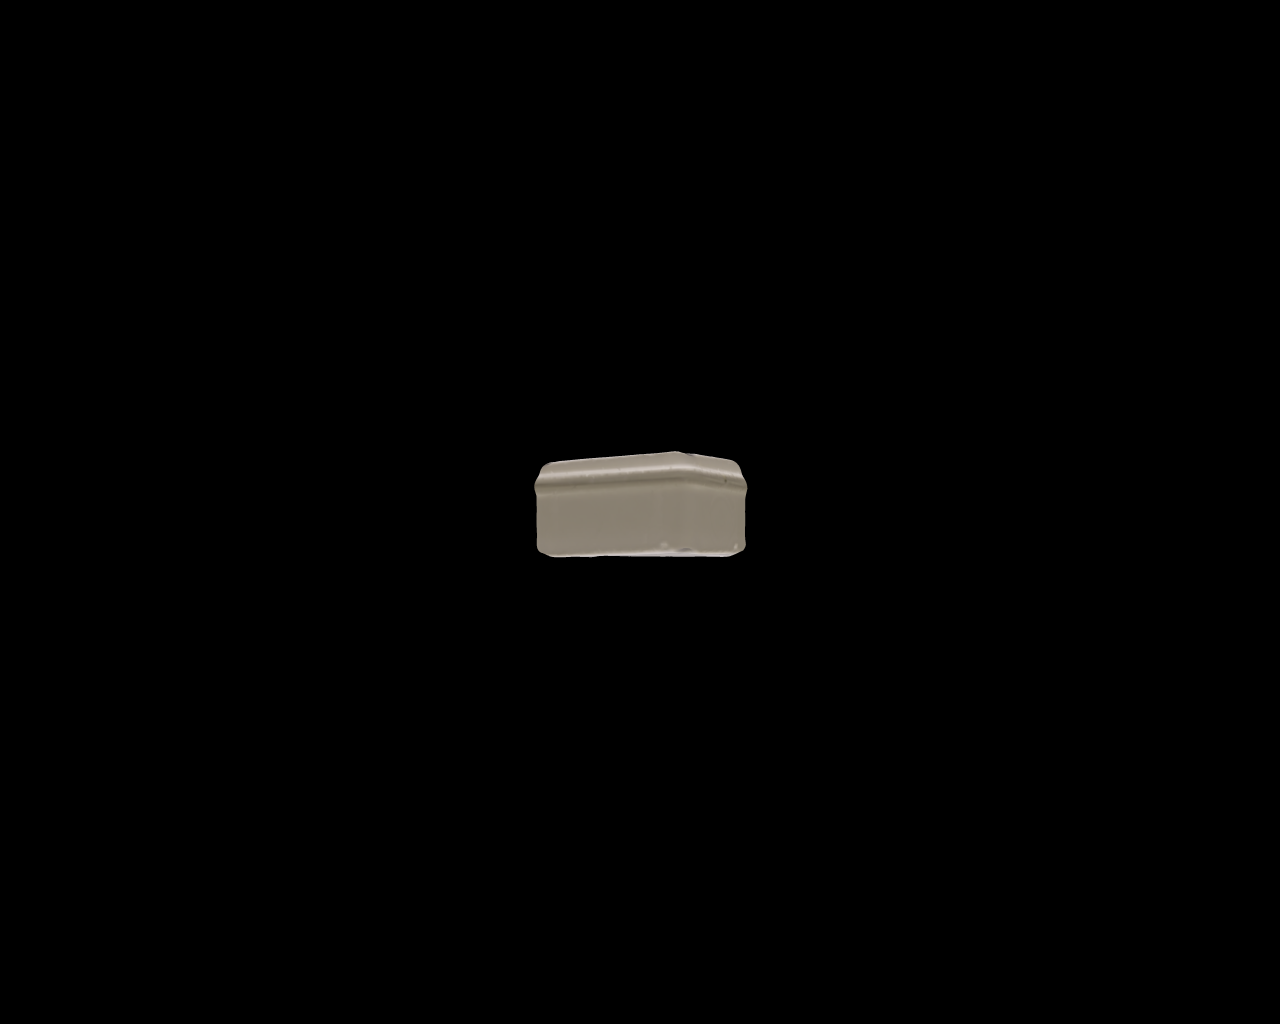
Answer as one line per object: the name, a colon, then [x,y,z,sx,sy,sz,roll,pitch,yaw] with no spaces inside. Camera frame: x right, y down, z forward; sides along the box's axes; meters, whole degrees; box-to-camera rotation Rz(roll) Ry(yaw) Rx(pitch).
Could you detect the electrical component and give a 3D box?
electrical component: [0.001,-0.003,0.650,0.113,0.057,0.078,-2,-3,31]
